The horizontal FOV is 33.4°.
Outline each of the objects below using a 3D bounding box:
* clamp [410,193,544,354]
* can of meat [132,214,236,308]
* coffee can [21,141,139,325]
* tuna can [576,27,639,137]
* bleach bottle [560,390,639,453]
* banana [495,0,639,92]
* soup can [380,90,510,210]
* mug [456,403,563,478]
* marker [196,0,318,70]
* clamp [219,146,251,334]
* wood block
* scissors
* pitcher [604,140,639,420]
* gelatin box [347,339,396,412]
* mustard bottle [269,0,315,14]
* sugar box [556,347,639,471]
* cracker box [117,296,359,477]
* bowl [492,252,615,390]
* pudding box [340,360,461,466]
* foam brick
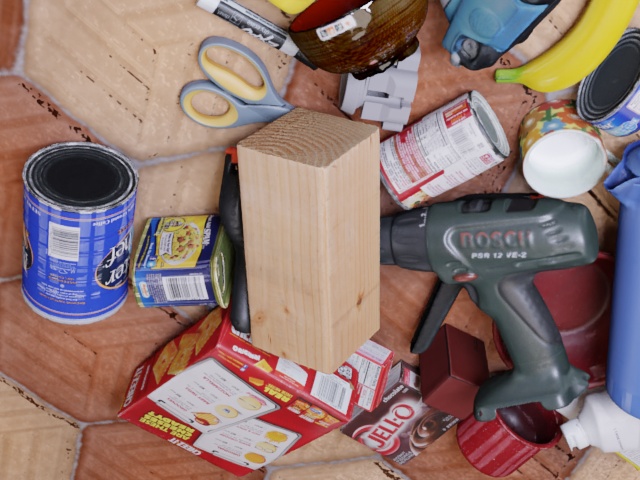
[{"bbox_3d":[0.118,0.008,1.027,0.210,0.036,0.164,-37,112,25],"label":"clamp"},{"bbox_3d":[-0.126,0.019,1.010,0.084,0.102,0.057,-3,128,9],"label":"can of meat"},{"bbox_3d":[-0.225,-0.006,0.994,0.102,0.102,0.140,10,129,-5],"label":"coffee can"},{"bbox_3d":[0.251,-0.129,0.875,0.033,0.086,0.086,25,126,-19],"label":"tuna can"},{"bbox_3d":[0.359,0.143,1.066,0.251,0.068,0.102,-25,119,6],"label":"bleach bottle"},{"bbox_3d":[0.219,-0.187,0.860,0.069,0.037,0.198,21,128,-14],"label":"banana"},{"bbox_3d":[0.106,-0.079,0.936,0.102,0.068,0.068,-28,123,23],"label":"soup can"},{"bbox_3d":[0.209,0.201,1.157,0.117,0.093,0.082,-8,147,-39],"label":"mug"},{"bbox_3d":[-0.047,-0.176,0.897,0.121,0.020,0.020,26,126,-18],"label":"marker"},{"bbox_3d":[-0.052,-0.011,1.000,0.039,0.120,0.171,7,114,25],"label":"clamp"},{"bbox_3d":[-0.006,0.001,0.938,0.090,0.090,0.206,18,126,30],"label":"wood block"},{"bbox_3d":[-0.042,-0.102,0.960,0.096,0.016,0.201,-34,120,28],"label":"scissors"},{"bbox_3d":[0.329,0.038,0.934,0.149,0.144,0.243,18,121,32],"label":"pitcher"},{"bbox_3d":[0.029,0.130,1.118,0.089,0.030,0.073,25,131,15],"label":"gelatin box"},{"bbox_3d":[0.016,-0.262,0.798,0.192,0.058,0.096,-36,114,28],"label":"mustard bottle"},{"bbox_3d":[0.321,0.173,1.145,0.176,0.048,0.093,38,120,-21],"label":"sugar box"},{"bbox_3d":[-0.087,0.159,1.114,0.164,0.072,0.214,32,139,-20],"label":"cracker box"},{"bbox_3d":[0.246,0.069,1.047,0.162,0.055,0.162,0,119,0],"label":"bowl"},{"bbox_3d":[0.090,0.192,1.178,0.090,0.039,0.114,30,124,-19],"label":"pudding box"},{"bbox_3d":[0.139,0.137,1.105,0.053,0.078,0.051,26,124,-18],"label":"foam brick"}]
